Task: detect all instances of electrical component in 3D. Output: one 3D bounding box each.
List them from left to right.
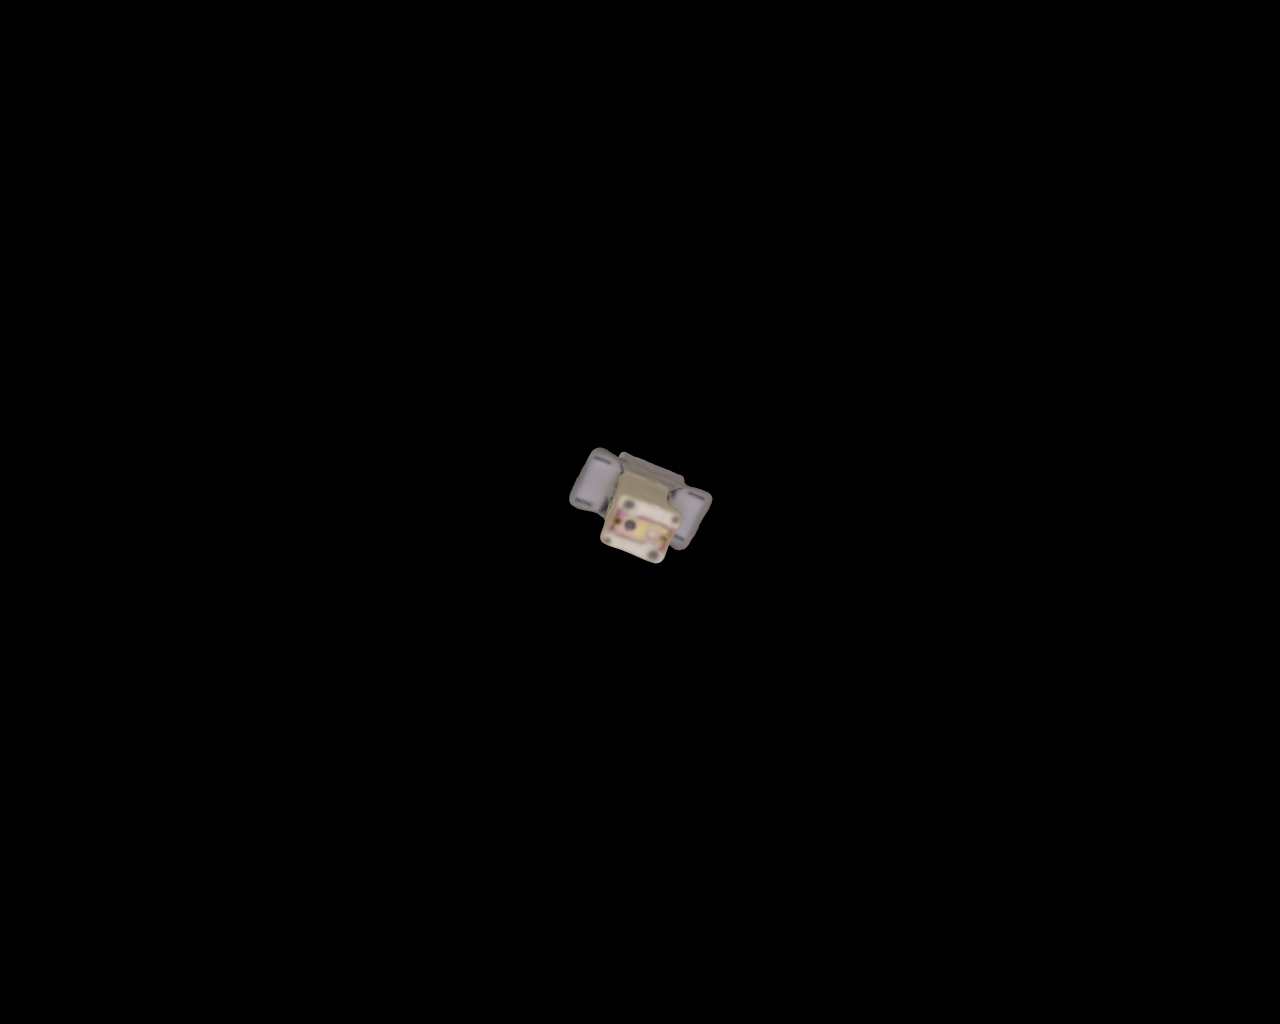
[{"bbox_3d":[0.001,-0.003,0.650,0.081,0.042,0.064,21,25,-10],"label":"electrical component"}]
